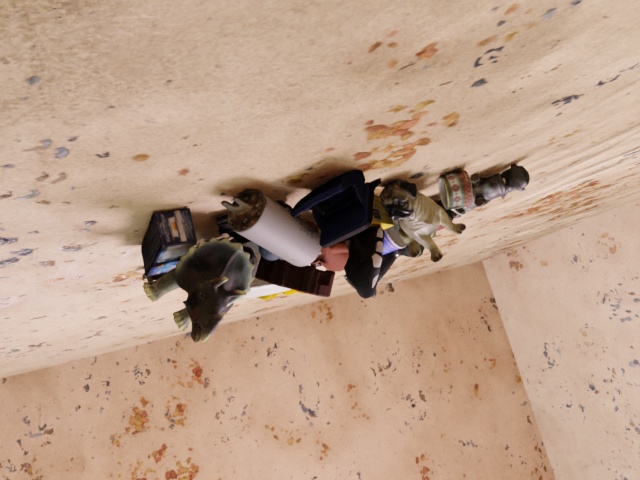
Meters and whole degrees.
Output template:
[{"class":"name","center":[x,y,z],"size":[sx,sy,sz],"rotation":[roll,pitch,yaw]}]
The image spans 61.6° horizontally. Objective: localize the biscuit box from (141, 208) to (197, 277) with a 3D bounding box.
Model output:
[{"class":"biscuit box","center":[-0.264,0.008,0.924],"size":[0.059,0.063,0.202],"rotation":[-11,169,-28]}]

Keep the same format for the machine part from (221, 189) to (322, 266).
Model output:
[{"class":"machine part","center":[-0.071,-0.017,0.898],"size":[0.079,0.079,0.243],"rotation":[-21,147,27]}]

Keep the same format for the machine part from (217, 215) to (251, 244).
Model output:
[{"class":"machine part","center":[-0.144,-0.026,0.992],"size":[0.084,0.039,0.139],"rotation":[-19,168,-5]}]

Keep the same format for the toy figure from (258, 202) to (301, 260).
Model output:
[{"class":"toy figure","center":[-0.080,-0.021,1.004],"size":[0.064,0.058,0.154],"rotation":[-23,153,-33]}]

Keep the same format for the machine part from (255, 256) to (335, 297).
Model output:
[{"class":"machine part","center":[-0.052,0.075,1.144],"size":[0.179,0.056,0.179],"rotation":[14,178,1]}]

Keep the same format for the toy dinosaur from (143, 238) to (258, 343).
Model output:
[{"class":"toy dinosaur","center":[-0.177,0.063,0.986],"size":[0.192,0.131,0.405],"rotation":[-31,-176,13]}]

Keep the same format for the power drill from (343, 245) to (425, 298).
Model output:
[{"class":"power drill","center":[0.160,0.047,1.374],"size":[0.207,0.086,0.232],"rotation":[-41,-165,-13]}]

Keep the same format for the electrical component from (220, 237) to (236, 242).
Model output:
[{"class":"electrical component","center":[-0.220,0.015,1.129],"size":[0.094,0.021,0.063],"rotation":[-23,168,31]}]

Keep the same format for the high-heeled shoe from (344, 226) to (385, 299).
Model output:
[{"class":"high-heeled shoe","center":[0.097,0.049,1.054],"size":[0.086,0.145,0.248],"rotation":[-19,166,15]}]

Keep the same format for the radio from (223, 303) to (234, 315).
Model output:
[{"class":"radio","center":[-0.268,0.119,1.295],"size":[0.073,0.131,0.229],"rotation":[-13,169,-19]}]

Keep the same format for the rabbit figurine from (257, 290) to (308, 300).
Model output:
[{"class":"rabbit figurine","center":[-0.085,0.107,1.409],"size":[0.173,0.122,0.162],"rotation":[7,168,2]}]

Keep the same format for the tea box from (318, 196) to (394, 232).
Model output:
[{"class":"tea box","center":[0.071,-0.048,1.099],"size":[0.098,0.068,0.169],"rotation":[-23,168,29]}]

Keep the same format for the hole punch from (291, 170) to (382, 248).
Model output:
[{"class":"hole punch","center":[0.023,-0.066,0.900],"size":[0.142,0.116,0.092],"rotation":[-30,120,31]}]

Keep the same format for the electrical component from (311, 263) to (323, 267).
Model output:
[{"class":"electrical component","center":[0.025,0.025,1.396],"size":[0.119,0.075,0.047],"rotation":[-17,169,-10]}]

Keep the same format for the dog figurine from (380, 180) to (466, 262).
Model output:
[{"class":"dog figurine","center":[0.181,-0.061,1.108],"size":[0.121,0.190,0.172],"rotation":[-54,-156,-12]}]

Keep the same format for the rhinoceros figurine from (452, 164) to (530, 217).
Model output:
[{"class":"rhinoceros figurine","center":[0.375,-0.109,1.205],"size":[0.112,0.073,0.190],"rotation":[-3,164,-43]}]

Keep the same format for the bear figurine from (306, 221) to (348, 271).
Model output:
[{"class":"bear figurine","center":[-0.001,0.000,1.171],"size":[0.120,0.132,0.195],"rotation":[-23,152,28]}]

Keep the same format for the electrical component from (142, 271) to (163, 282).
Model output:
[{"class":"electrical component","center":[-0.349,0.074,1.204],"size":[0.102,0.045,0.078],"rotation":[-4,136,-55]}]

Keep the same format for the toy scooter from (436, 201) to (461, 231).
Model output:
[{"class":"toy scooter","center":[0.275,-0.053,1.352],"size":[0.135,0.075,0.184],"rotation":[-19,173,24]}]
